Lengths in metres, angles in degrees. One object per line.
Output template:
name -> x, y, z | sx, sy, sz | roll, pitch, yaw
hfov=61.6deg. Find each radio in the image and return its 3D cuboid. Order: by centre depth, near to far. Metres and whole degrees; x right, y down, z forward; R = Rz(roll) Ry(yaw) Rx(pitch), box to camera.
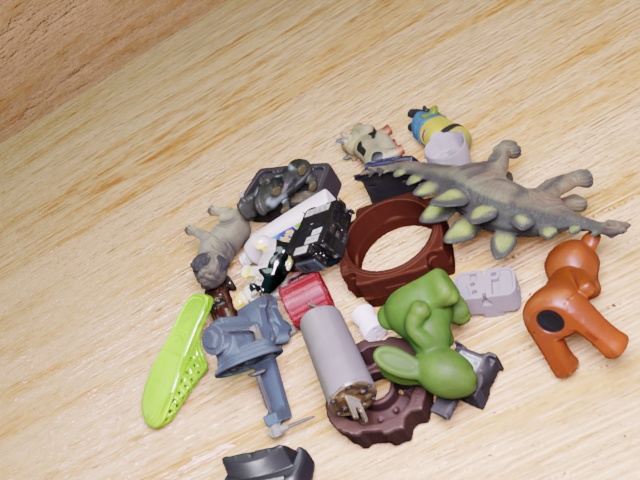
radio -> -0.069, -0.110, 1.271 | 0.230, 0.073, 0.131 | 2, 54, 34

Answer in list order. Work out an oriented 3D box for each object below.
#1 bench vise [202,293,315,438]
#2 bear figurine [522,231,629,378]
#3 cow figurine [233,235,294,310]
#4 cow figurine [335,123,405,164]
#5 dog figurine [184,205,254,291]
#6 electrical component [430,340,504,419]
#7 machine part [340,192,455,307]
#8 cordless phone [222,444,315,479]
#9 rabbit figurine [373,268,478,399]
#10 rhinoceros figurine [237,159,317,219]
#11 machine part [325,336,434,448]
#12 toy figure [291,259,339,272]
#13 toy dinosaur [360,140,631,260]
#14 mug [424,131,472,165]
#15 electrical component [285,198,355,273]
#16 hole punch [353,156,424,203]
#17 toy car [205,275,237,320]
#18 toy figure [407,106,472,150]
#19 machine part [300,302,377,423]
bench vise -> -0.099, 0.217, 0.933 | 0.129, 0.223, 0.240 | -28, 71, 16
bear figurine -> 0.371, 0.083, 0.781 | 0.196, 0.132, 0.120 | -35, -7, -46
cow figurine -> -0.105, 0.075, 1.072 | 0.098, 0.068, 0.167 | 10, 70, 38
cow figurine -> 0.116, -0.206, 1.234 | 0.127, 0.085, 0.195 | -25, 42, 3
dog figurine -> -0.207, 0.016, 1.196 | 0.172, 0.121, 0.191 | -41, 35, 3
electrical component -> 0.211, 0.214, 0.792 | 0.075, 0.047, 0.119 | 11, 59, 42
machine part -> 0.140, 0.013, 1.004 | 0.201, 0.087, 0.201 | -17, 42, 21
cordless phone -> -0.078, 0.409, 0.795 | 0.147, 0.088, 0.184 | -18, 55, 17
rabbit figurine -> 0.154, 0.149, 0.772 | 0.159, 0.121, 0.170 | -21, 54, 5
rhinoceros figurine -> -0.098, -0.113, 1.184 | 0.190, 0.073, 0.112 | -37, 42, -2
machine part -> 0.094, 0.236, 0.845 | 0.179, 0.056, 0.179 | -18, 42, 18
toy figure -> -0.021, 0.038, 1.113 | 0.155, 0.057, 0.064 | -15, 39, 29
toy dinosaur -> 0.272, -0.080, 0.907 | 0.198, 0.104, 0.472 | -35, 38, -23
mug -> 0.263, -0.156, 1.065 | 0.081, 0.107, 0.109 | 4, 49, 35
electrical component -> -0.002, -0.003, 1.026 | 0.115, 0.058, 0.134 | -16, 44, 49
hole punch -> 0.157, -0.126, 1.109 | 0.142, 0.115, 0.092 | -3, 42, 31
toy car -> -0.203, 0.151, 1.133 | 0.089, 0.053, 0.202 | -33, 39, -2
toy figure -> 0.256, -0.235, 1.167 | 0.089, 0.082, 0.180 | -33, 38, 5
machine part -> 0.025, 0.184, 0.841 | 0.079, 0.079, 0.243 | -32, 38, 4
